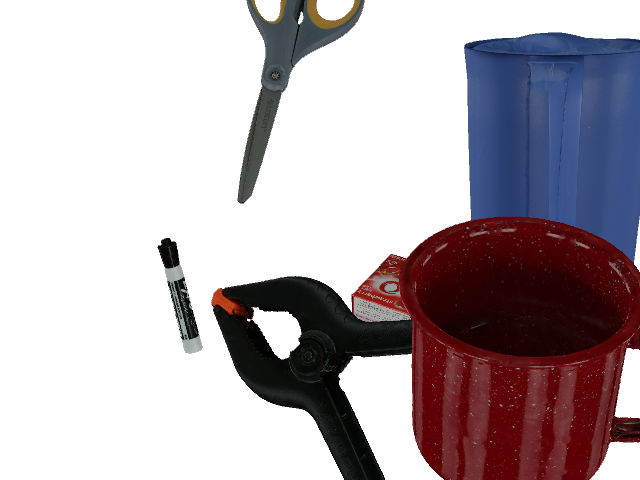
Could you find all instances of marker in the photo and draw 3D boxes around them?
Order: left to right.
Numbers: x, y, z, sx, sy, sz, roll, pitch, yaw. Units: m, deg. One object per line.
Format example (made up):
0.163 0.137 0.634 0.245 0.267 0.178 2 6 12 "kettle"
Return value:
-0.142 0.056 1.078 0.020 0.121 0.020 -11 16 3 "marker"

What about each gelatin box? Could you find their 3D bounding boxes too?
0.082 0.051 0.910 0.089 0.030 0.073 18 37 25 "gelatin box"

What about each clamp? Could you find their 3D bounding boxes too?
0.001 0.082 0.635 0.172 0.120 0.039 18 -10 32 "clamp"

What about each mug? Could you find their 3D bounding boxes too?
0.089 0.051 0.423 0.117 0.081 0.093 7 36 14 "mug"

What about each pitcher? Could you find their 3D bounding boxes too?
0.165 -0.023 0.761 0.149 0.243 0.145 -10 17 -29 "pitcher"

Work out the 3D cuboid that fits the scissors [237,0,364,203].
-0.013 -0.122 0.761 0.096 0.202 0.016 -1 -17 -4 "scissors"
